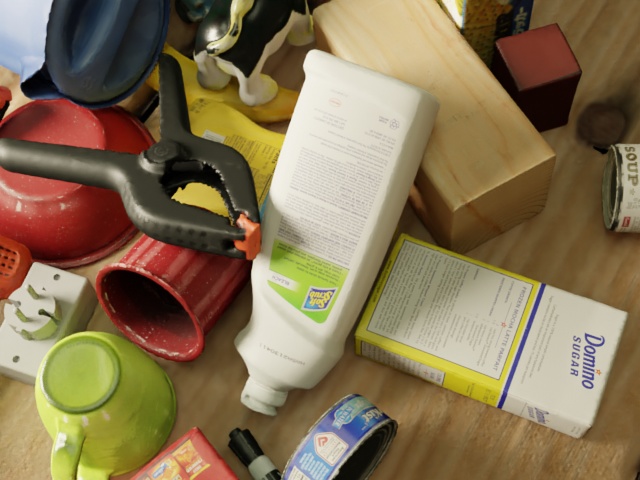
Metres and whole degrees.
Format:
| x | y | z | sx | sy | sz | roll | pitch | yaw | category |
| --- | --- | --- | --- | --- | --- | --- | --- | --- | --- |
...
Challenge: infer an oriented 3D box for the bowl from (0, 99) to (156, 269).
| x | y | z | sx | sy | sz | roll | pitch | yaw | category |
| --- | --- | --- | --- | --- | --- | --- | --- | --- | --- |
| -0.210 | -0.059 | 0.853 | 0.162 | 0.055 | 0.162 | -2 | 64 | 4 | bowl |

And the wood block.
| x | y | z | sx | sy | sz | roll | pitch | yaw | category |
| --- | --- | --- | --- | --- | --- | --- | --- | --- | --- |
| 0.084 | -0.101 | 0.832 | 0.090 | 0.091 | 0.206 | -28 | 66 | -9 | wood block |

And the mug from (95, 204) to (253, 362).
| x | y | z | sx | sy | sz | roll | pitch | yaw | category |
| --- | --- | --- | --- | --- | --- | --- | --- | --- | --- |
| -0.110 | 0.030 | 0.786 | 0.117 | 0.093 | 0.081 | -14 | 29 | 45 | mug |

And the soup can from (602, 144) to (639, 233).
| x | y | z | sx | sy | sz | roll | pitch | yaw | category |
| --- | --- | --- | --- | --- | --- | --- | --- | --- | --- |
| 0.269 | -0.038 | 0.801 | 0.102 | 0.068 | 0.068 | 2 | 64 | 6 | soup can |

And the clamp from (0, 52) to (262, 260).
| x | y | z | sx | sy | sz | roll | pitch | yaw | category |
| --- | --- | --- | --- | --- | --- | --- | --- | --- | --- |
| -0.124 | -0.049 | 0.767 | 0.164 | 0.036 | 0.210 | -30 | 55 | -23 | clamp |

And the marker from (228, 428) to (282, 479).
| x | y | z | sx | sy | sz | roll | pitch | yaw | category |
| --- | --- | --- | --- | --- | --- | --- | --- | --- | --- |
| -0.025 | 0.179 | 0.742 | 0.020 | 0.020 | 0.121 | -36 | 67 | -13 | marker |

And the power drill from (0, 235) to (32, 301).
| x | y | z | sx | sy | sz | roll | pitch | yaw | category |
| --- | --- | --- | --- | --- | --- | --- | --- | --- | --- |
| -0.319 | 0.055 | 0.765 | 0.184 | 0.057 | 0.187 | 22 | 70 | -20 | power drill |

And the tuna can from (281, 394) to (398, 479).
| x | y | z | sx | sy | sz | roll | pitch | yaw | category |
| --- | --- | --- | --- | --- | --- | --- | --- | --- | --- |
| 0.013 | 0.146 | 0.719 | 0.034 | 0.086 | 0.086 | 36 | 71 | 22 | tuna can |

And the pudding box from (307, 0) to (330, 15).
| x | y | z | sx | sy | sz | roll | pitch | yaw | category |
| --- | --- | --- | --- | --- | --- | --- | --- | --- | --- |
| 0.008 | -0.232 | 0.930 | 0.090 | 0.039 | 0.113 | -11 | 65 | 0 | pudding box |

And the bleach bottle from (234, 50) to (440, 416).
| x | y | z | sx | sy | sz | roll | pitch | yaw | category |
| --- | --- | --- | --- | --- | --- | --- | --- | --- | --- |
| -0.005 | 0.001 | 0.756 | 0.103 | 0.068 | 0.251 | 23 | 95 | 15 | bleach bottle |

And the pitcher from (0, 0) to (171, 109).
| x | y | z | sx | sy | sz | roll | pitch | yaw | category |
| --- | --- | --- | --- | --- | --- | --- | --- | --- | --- |
| -0.245 | -0.212 | 0.877 | 0.243 | 0.149 | 0.145 | 25 | 110 | 28 | pitcher |

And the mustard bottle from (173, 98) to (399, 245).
| x | y | z | sx | sy | sz | roll | pitch | yaw | category |
| --- | --- | --- | --- | --- | --- | --- | --- | --- | --- |
| -0.030 | -0.037 | 0.827 | 0.192 | 0.058 | 0.096 | 21 | 70 | 14 | mustard bottle |

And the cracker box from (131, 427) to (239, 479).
| x | y | z | sx | sy | sz | roll | pitch | yaw | category |
| --- | --- | --- | --- | --- | --- | --- | --- | --- | --- |
| -0.075 | 0.255 | 0.680 | 0.164 | 0.072 | 0.214 | -39 | 68 | -12 | cracker box |

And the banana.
| x | y | z | sx | sy | sz | roll | pitch | yaw | category |
| --- | --- | --- | --- | --- | --- | --- | --- | --- | --- |
| -0.104 | -0.143 | 0.896 | 0.198 | 0.037 | 0.069 | 35 | 73 | 19 | banana |

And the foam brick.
| x | y | z | sx | sy | sz | roll | pitch | yaw | category |
| --- | --- | --- | --- | --- | --- | --- | --- | --- | --- |
| 0.168 | -0.124 | 0.845 | 0.053 | 0.078 | 0.051 | -16 | 66 | -4 | foam brick |

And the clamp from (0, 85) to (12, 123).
| x | y | z | sx | sy | sz | roll | pitch | yaw | category |
| --- | --- | --- | --- | --- | --- | --- | --- | --- | --- |
| -0.316 | -0.069 | 0.840 | 0.172 | 0.039 | 0.120 | -17 | 92 | 18 | clamp |

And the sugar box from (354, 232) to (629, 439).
| x | y | z | sx | sy | sz | roll | pitch | yaw | category |
| --- | --- | --- | --- | --- | --- | --- | --- | --- | --- |
| 0.122 | 0.068 | 0.773 | 0.176 | 0.048 | 0.093 | 22 | 68 | 10 | sugar box |
